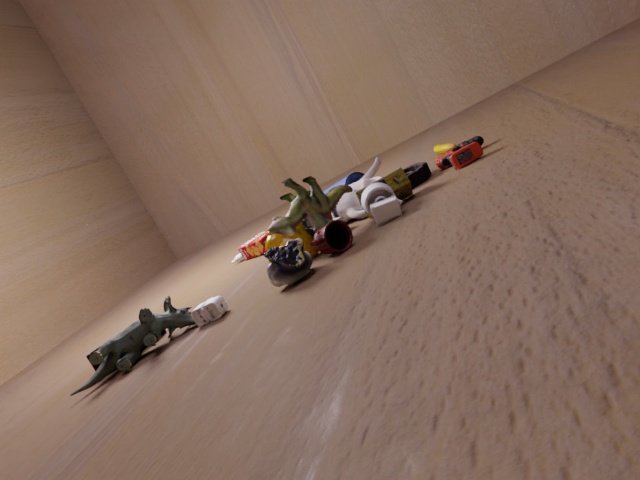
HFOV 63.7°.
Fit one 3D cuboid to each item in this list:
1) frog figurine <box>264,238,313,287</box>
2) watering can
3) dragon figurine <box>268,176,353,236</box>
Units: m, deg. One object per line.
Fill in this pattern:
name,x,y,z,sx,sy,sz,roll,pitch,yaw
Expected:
frog figurine,-0.085,0.080,1.441,0.139,0.124,0.156,-43,-22,-25
watering can,0.144,-0.174,1.877,0.223,0.102,0.356,-24,30,21
dragon figurine,0.005,-0.082,1.621,0.412,0.247,0.119,-8,-33,-37
